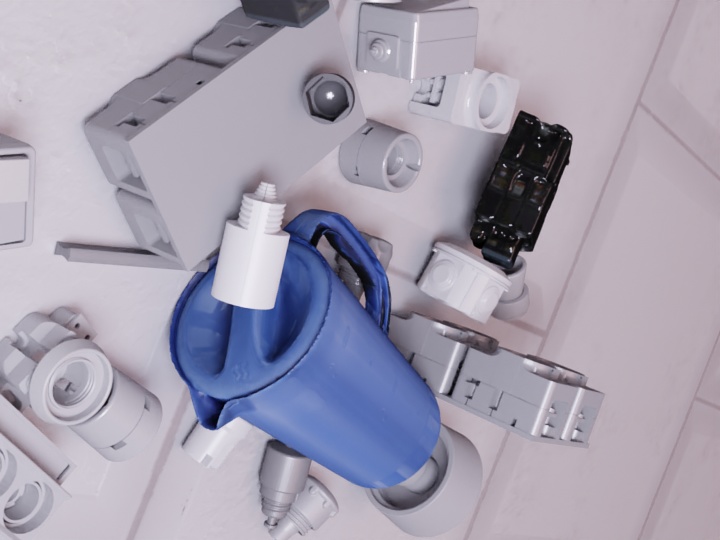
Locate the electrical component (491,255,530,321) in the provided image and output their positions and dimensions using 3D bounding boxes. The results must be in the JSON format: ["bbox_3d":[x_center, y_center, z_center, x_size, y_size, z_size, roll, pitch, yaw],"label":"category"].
[{"bbox_3d":[0.148,0.017,1.086,0.045,0.045,0.055,-37,132,-33],"label":"electrical component"}]

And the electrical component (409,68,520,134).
[{"bbox_3d":[0.096,-0.151,0.940,0.089,0.056,0.050,1,106,-49],"label":"electrical component"}]

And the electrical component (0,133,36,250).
[{"bbox_3d":[-0.235,-0.042,0.602,0.096,0.061,0.061,-12,115,-47],"label":"electrical component"}]

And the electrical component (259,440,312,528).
[{"bbox_3d":[-0.067,0.181,0.914,0.040,0.040,0.078,6,102,-50],"label":"electrical component"}]

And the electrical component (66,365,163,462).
[{"bbox_3d":[-0.173,0.097,0.743,0.055,0.055,0.047,-55,136,-16],"label":"electrical component"}]

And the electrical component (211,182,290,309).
[{"bbox_3d":[-0.070,-0.019,0.718,0.043,0.043,0.081,3,104,-50],"label":"electrical component"}]

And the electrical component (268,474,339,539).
[{"bbox_3d":[-0.053,0.213,0.943,0.062,0.048,0.048,-44,136,-17],"label":"electrical component"}]

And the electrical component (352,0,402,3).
[{"bbox_3d":[0.024,-0.247,0.823,0.079,0.044,0.077,-18,119,-44],"label":"electrical component"}]

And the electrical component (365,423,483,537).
[{"bbox_3d":[0.054,0.189,1.009,0.060,0.108,0.108,42,74,-43],"label":"electrical component"}]

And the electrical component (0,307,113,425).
[{"bbox_3d":[-0.198,0.066,0.697,0.078,0.057,0.058,-50,137,-22],"label":"electrical component"}]

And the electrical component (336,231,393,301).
[{"bbox_3d":[0.000,0.000,0.908,0.043,0.043,0.062,16,96,-51],"label":"electrical component"}]

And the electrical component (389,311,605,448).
[{"bbox_3d":[0.113,0.094,0.967,0.105,0.186,0.060,17,93,-51],"label":"electrical component"}]

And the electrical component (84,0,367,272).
[{"bbox_3d":[-0.089,-0.102,0.744,0.186,0.060,0.105,-43,135,-28],"label":"electrical component"}]

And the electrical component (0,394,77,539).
[{"bbox_3d":[-0.242,0.115,0.662,0.078,0.063,0.121,-51,138,-21],"label":"electrical component"}]

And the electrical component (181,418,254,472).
[{"bbox_3d":[-0.112,0.129,0.840,0.046,0.040,0.040,-55,140,-7],"label":"electrical component"}]

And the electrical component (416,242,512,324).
[{"bbox_3d":[0.096,0.011,0.996,0.080,0.080,0.051,30,89,-51],"label":"electrical component"}]

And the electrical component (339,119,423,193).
[{"bbox_3d":[0.018,-0.093,0.884,0.055,0.047,0.055,-24,123,-41],"label":"electrical component"}]

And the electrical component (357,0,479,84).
[{"bbox_3d":[0.042,-0.187,0.857,0.096,0.062,0.061,-18,120,-44],"label":"electrical component"}]
